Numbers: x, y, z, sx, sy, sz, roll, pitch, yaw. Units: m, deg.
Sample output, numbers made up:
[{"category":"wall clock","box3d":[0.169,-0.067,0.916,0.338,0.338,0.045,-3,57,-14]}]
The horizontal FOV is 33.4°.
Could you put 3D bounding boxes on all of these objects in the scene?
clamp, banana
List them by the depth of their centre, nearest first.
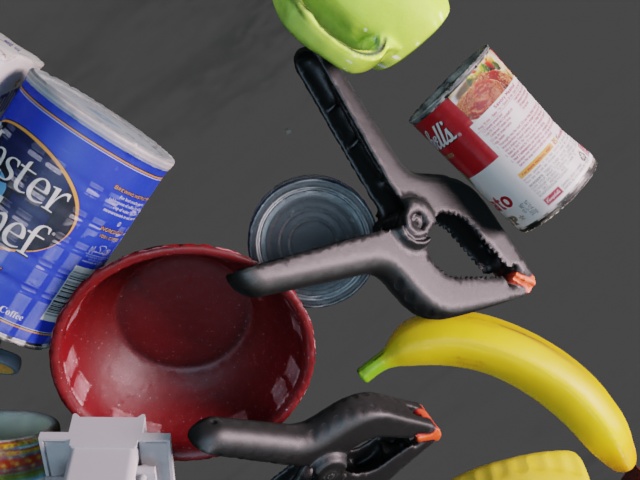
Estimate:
[{"category":"clamp","box3d":[0.049,-0.019,0.664,0.209,0.036,0.164,19,70,-27]},{"category":"clamp","box3d":[-0.006,0.134,0.679,0.171,0.039,0.120,-24,136,-14]},{"category":"banana","box3d":[0.128,0.091,0.706,0.198,0.037,0.070,21,112,-2]}]

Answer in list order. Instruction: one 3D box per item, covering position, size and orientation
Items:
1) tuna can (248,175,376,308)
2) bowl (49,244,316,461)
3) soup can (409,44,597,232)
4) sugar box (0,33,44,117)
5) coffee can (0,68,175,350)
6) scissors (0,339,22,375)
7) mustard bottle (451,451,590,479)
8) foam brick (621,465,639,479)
[{"category":"tuna can","box3d":[-0.005,0.001,0.694,0.086,0.034,0.086,0,96,-1]},{"category":"bowl","box3d":[-0.086,0.061,0.672,0.162,0.055,0.162,-3,119,-6]},{"category":"soup can","box3d":[0.116,-0.063,0.673,0.102,0.068,0.068,44,93,-5]},{"category":"sugar box","box3d":[-0.241,-0.049,0.655,0.048,0.093,0.176,36,94,-5]},{"category":"coffee can","box3d":[-0.170,-0.019,0.654,0.103,0.103,0.140,34,94,-4]},{"category":"scissors","box3d":[-0.279,0.059,0.696,0.202,0.096,0.016,5,67,27]},{"category":"mustard bottle","box3d":[0.142,0.229,0.651,0.096,0.058,0.191,-14,52,2]},{"category":"foam brick","box3d":[0.221,0.190,0.695,0.053,0.078,0.051,34,94,-2]}]
